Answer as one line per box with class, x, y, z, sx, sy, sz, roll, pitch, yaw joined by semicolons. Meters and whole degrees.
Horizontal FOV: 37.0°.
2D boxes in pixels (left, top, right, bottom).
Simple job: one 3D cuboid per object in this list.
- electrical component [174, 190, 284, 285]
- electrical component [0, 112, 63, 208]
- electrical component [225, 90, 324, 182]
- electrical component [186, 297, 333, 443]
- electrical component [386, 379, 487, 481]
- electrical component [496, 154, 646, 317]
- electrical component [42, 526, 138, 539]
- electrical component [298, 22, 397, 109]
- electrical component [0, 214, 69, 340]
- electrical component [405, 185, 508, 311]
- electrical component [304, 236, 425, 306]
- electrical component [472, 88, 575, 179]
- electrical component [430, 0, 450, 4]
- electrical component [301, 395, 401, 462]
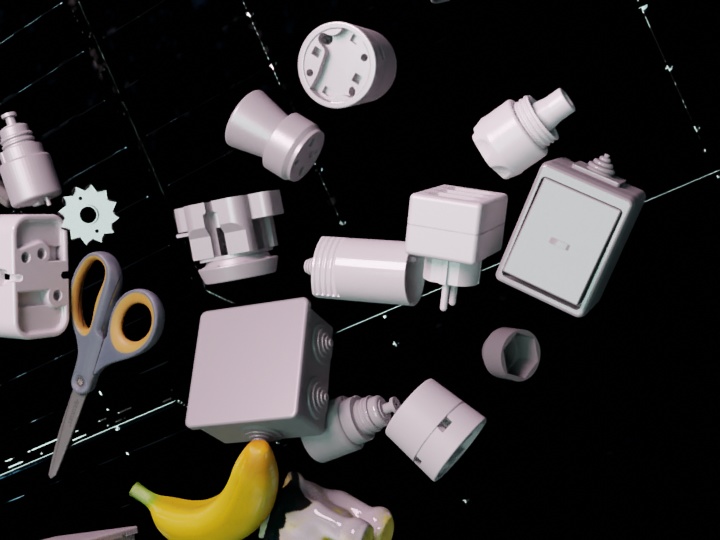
electrical component;-0.090;-0.022;0.766;0.078;0.058;0.057;-9;93;23
electrical component;-0.260;-0.084;0.835;0.040;0.040;0.078;-18;92;24
electrical component;-0.059;-0.092;0.747;0.055;0.045;0.045;33;110;14
electrical component;-0.068;0.073;0.759;0.100;0.048;0.099;-9;61;24
electrical component;0.051;0.107;0.732;0.047;0.055;0.055;39;112;16
electrical component;0.133;-0.027;0.669;0.062;0.061;0.096;26;108;17
electrical component;-0.233;0.238;0.850;0.100;0.100;0.048;-13;81;24
electrical component;-0.007;-0.136;0.715;0.055;0.047;0.055;4;101;22
electrical component;-0.268;0.004;0.839;0.059;0.054;0.095;2;93;34
electrical component;0.061;-0.012;0.699;0.047;0.066;0.076;10;103;21
electrical component;0.000;0.000;0.739;0.081;0.043;0.043;4;101;22
electrical component;0.106;-0.090;0.679;0.062;0.043;0.043;-35;85;23
electrical component;0.034;-0.206;0.688;0.079;0.044;0.077;-26;89;25
electrical component;-0.007;0.108;0.763;0.078;0.040;0.040;-24;89;24
